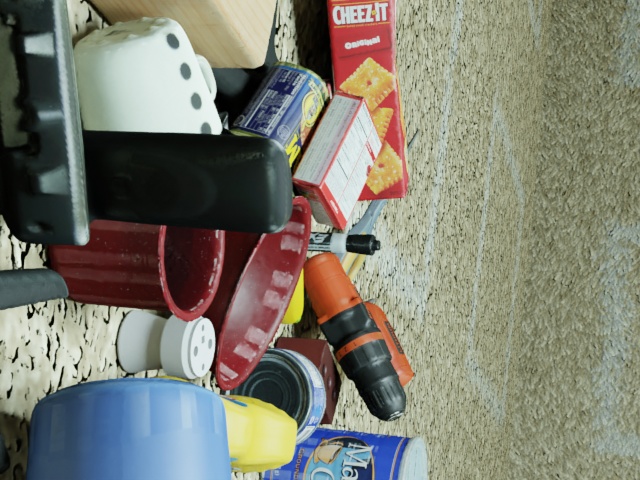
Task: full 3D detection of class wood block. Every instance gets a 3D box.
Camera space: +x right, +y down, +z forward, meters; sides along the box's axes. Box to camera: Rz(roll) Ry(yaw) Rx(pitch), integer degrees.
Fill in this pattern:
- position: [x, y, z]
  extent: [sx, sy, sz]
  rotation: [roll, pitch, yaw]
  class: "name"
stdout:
- position: [-0.102, -0.193, 0.658]
  extent: [0.206, 0.091, 0.090]
  rotation: [49, 47, -65]
  class: "wood block"

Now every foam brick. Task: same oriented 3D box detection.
- position: [-0.014, 0.137, 1.041]
  extent: [0.078, 0.051, 0.053]
  rotation: [71, 28, -49]
  class: "foam brick"

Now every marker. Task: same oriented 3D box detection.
- position: [-0.006, 0.001, 0.932]
  extent: [0.020, 0.121, 0.020]
  rotation: [3, 90, -71]
  class: "marker"

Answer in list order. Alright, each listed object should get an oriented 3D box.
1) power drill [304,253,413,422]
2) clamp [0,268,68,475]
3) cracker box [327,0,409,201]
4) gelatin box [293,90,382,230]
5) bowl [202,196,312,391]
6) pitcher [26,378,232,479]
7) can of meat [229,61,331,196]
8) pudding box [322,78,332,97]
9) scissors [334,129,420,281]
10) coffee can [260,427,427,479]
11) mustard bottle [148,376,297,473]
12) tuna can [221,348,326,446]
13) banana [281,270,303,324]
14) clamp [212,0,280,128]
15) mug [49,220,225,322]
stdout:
- position: [0.050, 0.113, 1.118]
  extent: [0.184, 0.057, 0.187]
  rotation: [65, 4, 20]
  class: "power drill"
- position: [-0.186, 0.049, 0.528]
  extent: [0.171, 0.039, 0.120]
  rotation: [46, 44, -61]
  class: "clamp"
- position: [0.050, -0.169, 1.100]
  extent: [0.164, 0.072, 0.214]
  rotation: [-85, 171, -65]
  class: "cracker box"
- position: [0.015, -0.064, 0.863]
  extent: [0.089, 0.030, 0.073]
  rotation: [-65, 155, -18]
  class: "gelatin box"
- position: [-0.064, 0.033, 0.826]
  extent: [0.162, 0.055, 0.162]
  rotation: [22, 90, -77]
  class: "bowl"
- position: [-0.110, 0.203, 0.563]
  extent: [0.145, 0.149, 0.243]
  rotation: [141, -50, -57]
  class: "pitcher"
- position: [-0.029, -0.080, 0.863]
  extent: [0.084, 0.057, 0.102]
  rotation: [-59, 154, -27]
  class: "can of meat"
- position: [-0.004, -0.092, 1.028]
  extent: [0.090, 0.039, 0.113]
  rotation: [-80, 169, -69]
  class: "pudding box"
- position: [0.062, -0.026, 1.205]
  extent: [0.201, 0.016, 0.096]
  rotation: [-56, 162, -20]
  class: "scissors"
- position: [0.024, 0.235, 1.033]
  extent: [0.102, 0.140, 0.103]
  rotation: [3, 90, -72]
  class: "coffee can"
- position: [-0.089, 0.129, 0.741]
  extent: [0.191, 0.096, 0.058]
  rotation: [38, 60, -68]
  class: "mustard bottle"
- position: [-0.040, 0.134, 0.908]
  extent: [0.033, 0.086, 0.086]
  rotation: [26, 68, -68]
  class: "tuna can"
- position: [-0.036, 0.000, 0.988]
  extent: [0.069, 0.037, 0.198]
  rotation: [-107, -165, -69]
  class: "banana"
- position: [-0.063, -0.128, 0.872]
  extent: [0.164, 0.036, 0.210]
  rotation: [-55, 149, -42]
  class: "clamp"
- position: [-0.111, -0.006, 0.674]
  extent: [0.117, 0.082, 0.093]
  rotation: [-69, 155, -42]
  class: "mug"
